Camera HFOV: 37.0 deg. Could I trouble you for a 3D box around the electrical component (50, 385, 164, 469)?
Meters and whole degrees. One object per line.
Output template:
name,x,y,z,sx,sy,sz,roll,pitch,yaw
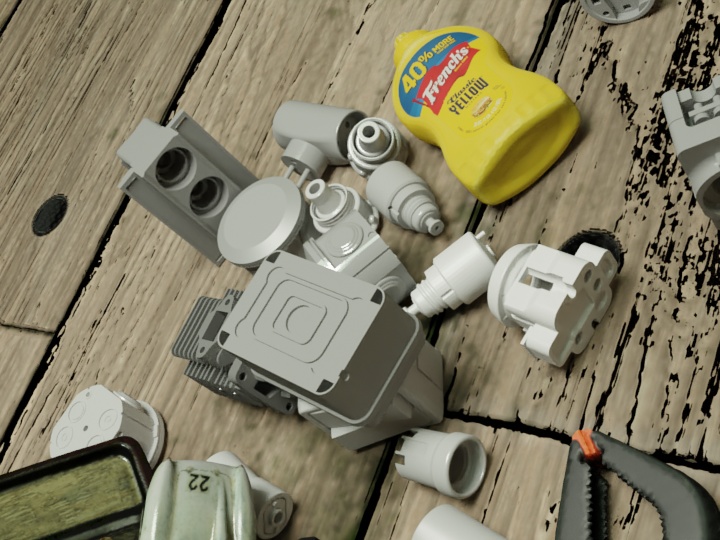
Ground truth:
electrical component,-0.198,0.133,0.843,0.080,0.051,0.080,-19,51,25

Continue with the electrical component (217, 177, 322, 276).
electrical component,-0.070,-0.030,0.862,0.080,0.051,0.080,-19,51,25

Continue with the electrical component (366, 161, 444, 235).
electrical component,0.037,-0.050,0.806,0.040,0.040,0.078,-45,46,2

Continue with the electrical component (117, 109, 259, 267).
electrical component,-0.138,-0.069,0.888,0.078,0.121,0.063,-52,43,-5

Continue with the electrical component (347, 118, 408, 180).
electrical component,0.011,-0.098,0.837,0.048,0.062,0.048,-1,80,8

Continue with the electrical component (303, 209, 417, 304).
electrical component,0.000,0.000,0.772,0.051,0.080,0.080,-39,45,0

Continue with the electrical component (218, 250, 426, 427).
electrical component,-0.024,0.043,0.684,0.113,0.057,0.078,20,74,42

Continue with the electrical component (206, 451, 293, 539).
electrical component,-0.079,0.159,0.748,0.065,0.044,0.044,21,75,38

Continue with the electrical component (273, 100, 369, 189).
electrical component,-0.040,-0.101,0.894,0.077,0.043,0.079,16,71,41

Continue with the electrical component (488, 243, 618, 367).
electrical component,0.120,0.016,0.690,0.057,0.058,0.078,23,76,40

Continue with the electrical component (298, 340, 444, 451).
electrical component,0.002,0.081,0.726,0.096,0.062,0.061,-18,52,26

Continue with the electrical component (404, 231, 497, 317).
electrical component,0.064,0.008,0.747,0.078,0.040,0.040,-38,46,9

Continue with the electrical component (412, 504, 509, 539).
electrical component,0.061,0.188,0.624,0.077,0.043,0.079,24,76,42

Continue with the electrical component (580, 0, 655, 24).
electrical component,0.193,-0.220,0.800,0.055,0.055,0.047,-10,52,31

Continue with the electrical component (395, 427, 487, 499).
electrical component,0.050,0.120,0.681,0.046,0.040,0.040,6,64,45

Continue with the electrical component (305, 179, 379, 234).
electrical component,-0.018,-0.046,0.827,0.048,0.062,0.048,-19,51,25

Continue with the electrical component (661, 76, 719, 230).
electrical component,0.223,-0.068,0.648,0.050,0.089,0.055,-21,50,24
